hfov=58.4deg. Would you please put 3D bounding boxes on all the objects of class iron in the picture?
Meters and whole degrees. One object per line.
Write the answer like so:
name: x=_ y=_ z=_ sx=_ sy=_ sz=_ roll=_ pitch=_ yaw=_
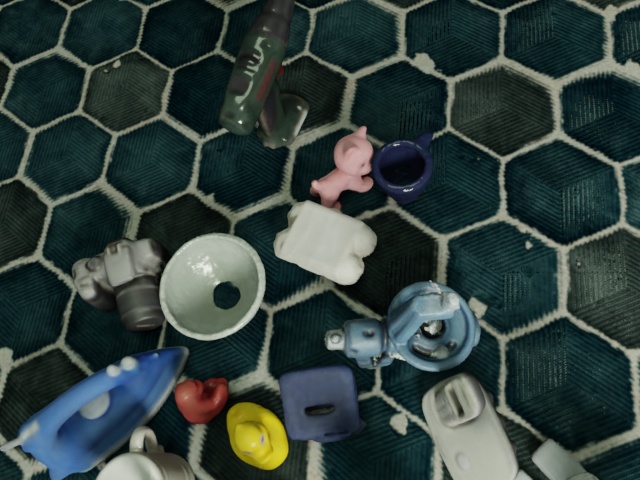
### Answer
iron: x=-0.318 y=0.227 z=0.823 sx=0.258 sy=0.142 sz=0.118 roll=-39 pitch=68 yaw=-6

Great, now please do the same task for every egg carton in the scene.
egg carton: x=0.008 y=0.003 z=0.889 sx=0.150 sy=0.069 sz=0.107 roll=21 pitch=75 yaw=17

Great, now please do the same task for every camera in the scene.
camera: x=-0.307 y=0.077 z=0.900 sx=0.143 sy=0.101 sz=0.136 roll=-22 pitch=67 yaw=2

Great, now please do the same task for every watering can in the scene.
watering can: x=-0.241 y=0.336 z=0.740 sx=0.101 sy=0.194 sz=0.172 roll=-24 pitch=67 yaw=1

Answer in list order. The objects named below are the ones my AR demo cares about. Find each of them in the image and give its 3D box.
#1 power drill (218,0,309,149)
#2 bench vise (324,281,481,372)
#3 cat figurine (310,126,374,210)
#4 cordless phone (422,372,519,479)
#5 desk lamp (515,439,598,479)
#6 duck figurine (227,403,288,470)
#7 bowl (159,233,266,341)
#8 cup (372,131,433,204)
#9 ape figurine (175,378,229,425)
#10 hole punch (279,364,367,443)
power drill: x=-0.081 y=-0.252 z=0.925 sx=0.075 sy=0.209 sz=0.230 roll=18 pitch=74 yaw=16
bench vise: x=0.112 y=0.123 z=0.744 sx=0.207 sy=0.220 sz=0.121 roll=-26 pitch=67 yaw=0
cat figurine: x=0.037 y=-0.114 z=0.902 sx=0.128 sy=0.118 sz=0.067 roll=-38 pitch=68 yaw=-5
cordless phone: x=0.189 y=0.236 z=0.707 sx=0.094 sy=0.185 sz=0.147 roll=-26 pitch=67 yaw=0
desk lamp: x=0.317 y=0.331 z=0.634 sx=0.118 sy=0.214 sz=0.203 roll=-43 pitch=69 yaw=-7
duck figurine: x=-0.096 y=0.272 z=0.798 sx=0.077 sy=0.086 sz=0.104 roll=-42 pitch=68 yaw=-7
bowl: x=-0.157 y=0.078 z=0.887 sx=0.167 sy=0.075 sz=0.167 roll=-3 pitch=69 yaw=9
cup: x=0.137 y=-0.108 z=0.894 sx=0.091 sy=0.095 sz=0.118 roll=34 pitch=79 yaw=20
ape figurine: x=-0.179 y=0.225 z=0.826 sx=0.077 sy=0.092 sz=0.076 roll=20 pitch=74 yaw=17
hole punch: x=0.004 y=0.228 z=0.794 sx=0.108 sy=0.091 sz=0.101 roll=-9 pitch=68 yaw=7
